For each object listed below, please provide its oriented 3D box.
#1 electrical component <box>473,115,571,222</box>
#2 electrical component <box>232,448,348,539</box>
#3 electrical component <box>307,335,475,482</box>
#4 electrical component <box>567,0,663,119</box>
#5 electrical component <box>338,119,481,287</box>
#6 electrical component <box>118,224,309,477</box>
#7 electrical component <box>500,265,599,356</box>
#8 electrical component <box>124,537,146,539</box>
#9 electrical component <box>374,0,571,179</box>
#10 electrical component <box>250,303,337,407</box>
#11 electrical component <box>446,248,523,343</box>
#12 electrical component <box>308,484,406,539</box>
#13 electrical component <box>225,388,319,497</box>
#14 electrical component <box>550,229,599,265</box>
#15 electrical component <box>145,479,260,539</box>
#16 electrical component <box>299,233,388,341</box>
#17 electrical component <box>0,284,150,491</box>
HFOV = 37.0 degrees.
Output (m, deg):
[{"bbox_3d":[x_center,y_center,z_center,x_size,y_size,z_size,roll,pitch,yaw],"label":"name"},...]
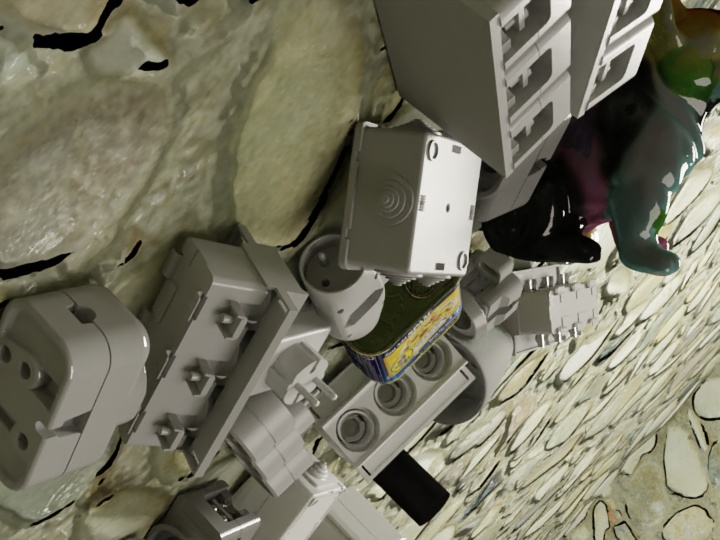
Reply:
[{"bbox_3d":[0.094,-0.083,0.739,0.059,0.054,0.095,-23,146,-44],"label":"electrical component"},{"bbox_3d":[-0.062,0.185,0.872,0.096,0.061,0.062,-54,158,13],"label":"electrical component"},{"bbox_3d":[0.021,0.100,0.872,0.121,0.078,0.063,-42,-175,-14],"label":"electrical component"},{"bbox_3d":[0.125,-0.176,0.605,0.062,0.089,0.150,-36,154,-26],"label":"electrical component"},{"bbox_3d":[0.034,-0.040,0.660,0.100,0.048,0.099,3,95,-61],"label":"electrical component"},{"bbox_3d":[-0.090,0.043,0.600,0.063,0.078,0.121,11,120,-38],"label":"electrical component"},{"bbox_3d":[0.185,0.037,1.051,0.121,0.063,0.078,-7,93,-57],"label":"electrical component"},{"bbox_3d":[-0.169,0.229,0.781,0.040,0.040,0.078,-22,146,-45],"label":"electrical component"},{"bbox_3d":[0.062,-0.129,0.568,0.062,0.089,0.150,-44,156,-9],"label":"electrical component"},{"bbox_3d":[-0.047,0.059,0.684,0.066,0.077,0.047,-11,137,-54],"label":"electrical component"},{"bbox_3d":[0.096,0.025,0.904,0.057,0.058,0.078,-39,155,-27],"label":"electrical component"},{"bbox_3d":[-0.006,0.271,1.055,0.061,0.096,0.061,-18,143,-48],"label":"electrical component"},{"bbox_3d":[-0.058,0.107,0.769,0.074,0.052,0.138,-42,156,-15],"label":"electrical component"},{"bbox_3d":[0.194,-0.024,1.018,0.078,0.040,0.040,-23,146,-45],"label":"electrical component"},{"bbox_3d":[-0.127,0.211,0.813,0.056,0.050,0.089,-7,134,-58],"label":"electrical component"},{"bbox_3d":[0.000,0.000,0.716,0.079,0.043,0.077,-45,156,-14],"label":"electrical component"},{"bbox_3d":[-0.147,0.056,0.535,0.059,0.054,0.095,-14,139,-53],"label":"electrical component"}]
